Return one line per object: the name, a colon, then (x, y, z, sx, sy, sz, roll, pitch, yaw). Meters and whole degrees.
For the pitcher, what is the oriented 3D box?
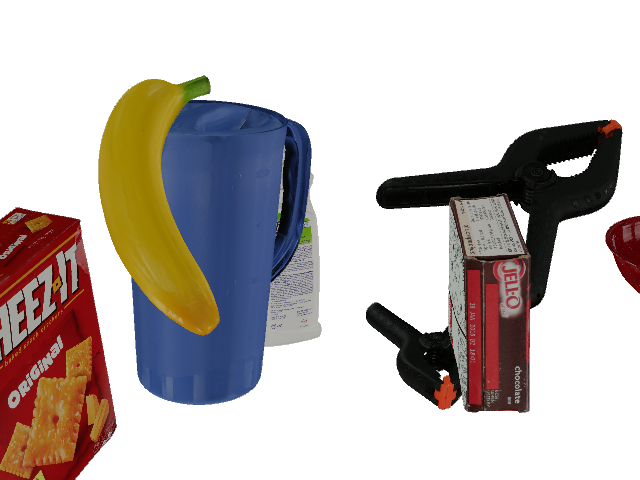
pitcher: (-0.090, 0.006, 0.897, 0.149, 0.243, 0.145, 4, 19, 3)

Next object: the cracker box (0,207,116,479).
cracker box: (-0.237, 0.107, 0.830, 0.072, 0.214, 0.164, 9, 32, 20)

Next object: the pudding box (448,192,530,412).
pudding box: (0.094, 0.032, 0.599, 0.039, 0.090, 0.113, -2, 19, 2)

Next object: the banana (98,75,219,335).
banana: (-0.097, -0.032, 0.634, 0.069, 0.198, 0.037, -2, -35, -5)

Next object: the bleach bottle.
bleach bottle: (-0.041, 0.003, 1.327, 0.102, 0.251, 0.068, -8, 23, -34)

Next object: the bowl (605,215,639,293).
bowl: (0.388, 0.028, 1.157, 0.162, 0.055, 0.162, 0, 26, 0)

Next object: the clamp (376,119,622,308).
clamp: (0.173, -0.033, 0.843, 0.209, 0.036, 0.165, -26, 50, -22)

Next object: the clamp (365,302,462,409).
clamp: (0.122, 0.108, 1.074, 0.120, 0.039, 0.171, -9, 30, -9)
